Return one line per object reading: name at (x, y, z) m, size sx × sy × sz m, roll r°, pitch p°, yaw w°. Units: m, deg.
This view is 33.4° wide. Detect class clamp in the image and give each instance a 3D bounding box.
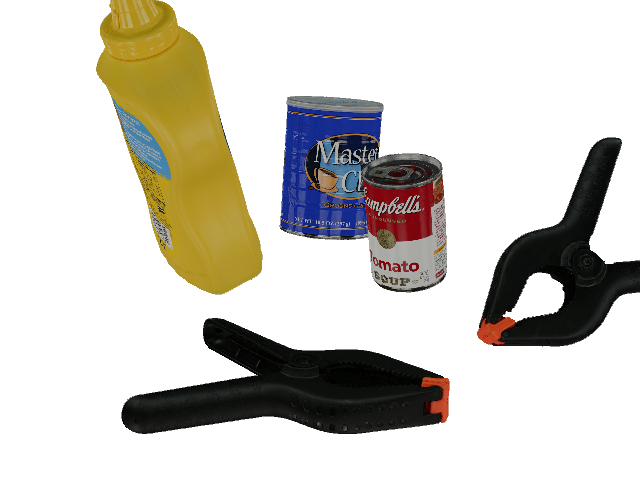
clamp at (-0.015, 0.096, 0.747) m, size 0.210 × 0.036 × 0.164 m, roll 2°, pitch 18°, yaw 7°
clamp at (0.183, 0.022, 0.715) m, size 0.120 × 0.171 × 0.039 m, roll 43°, pitch -13°, yaw 14°

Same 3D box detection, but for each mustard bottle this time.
mustard bottle at (-0.086, -0.063, 0.615) m, size 0.058 × 0.191 × 0.096 m, roll -27°, pitch 45°, yaw -14°

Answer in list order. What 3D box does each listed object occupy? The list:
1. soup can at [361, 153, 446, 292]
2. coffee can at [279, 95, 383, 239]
soup can at (0.073, -0.015, 0.916) m, size 0.068 × 0.102 × 0.068 m, roll -5°, pitch 27°, yaw 2°
coffee can at (0.011, -0.080, 1.140) m, size 0.103 × 0.140 × 0.103 m, roll 4°, pitch 12°, yaw -1°
